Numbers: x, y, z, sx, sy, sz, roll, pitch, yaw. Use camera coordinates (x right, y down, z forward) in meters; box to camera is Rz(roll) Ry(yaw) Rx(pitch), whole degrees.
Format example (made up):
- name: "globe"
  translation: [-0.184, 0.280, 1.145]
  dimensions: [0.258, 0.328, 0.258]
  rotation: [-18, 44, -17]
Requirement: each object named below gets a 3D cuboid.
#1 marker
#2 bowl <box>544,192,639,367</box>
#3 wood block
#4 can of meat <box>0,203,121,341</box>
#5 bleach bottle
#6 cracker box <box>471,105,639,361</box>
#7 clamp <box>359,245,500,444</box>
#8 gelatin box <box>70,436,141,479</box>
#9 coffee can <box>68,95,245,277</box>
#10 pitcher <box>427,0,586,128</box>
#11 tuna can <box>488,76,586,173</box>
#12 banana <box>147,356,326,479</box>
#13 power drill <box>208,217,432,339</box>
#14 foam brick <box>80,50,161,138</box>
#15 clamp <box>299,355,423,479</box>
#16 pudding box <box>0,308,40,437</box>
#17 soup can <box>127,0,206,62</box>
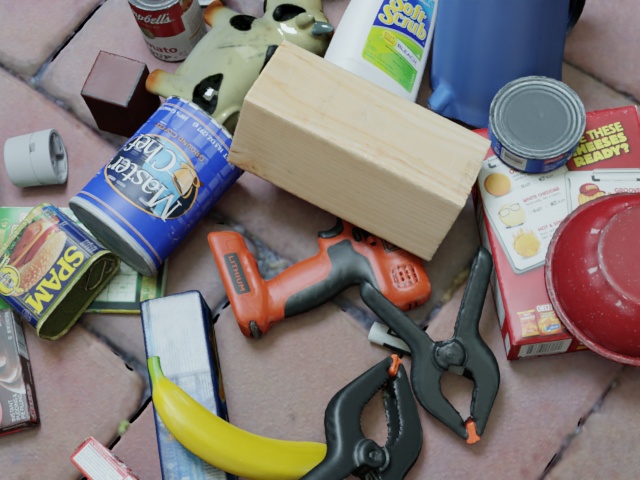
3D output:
- name: "marker"
  translation: [0.103, 0.105, 0.979]
  dimensions: [0.121, 0.020, 0.020]
  rotation: [21, 72, 12]
- name: "bowl"
  translation: [0.274, 0.023, 0.901]
  dimensions: [0.162, 0.055, 0.162]
  rotation: [-1, 68, 1]
- name: "wood block"
  translation: [0.034, -0.080, 0.953]
  dimensions: [0.206, 0.091, 0.090]
  rotation: [26, 53, 2]
- name: "can of meat"
  translation: [-0.252, 0.028, 0.998]
  dimensions: [0.084, 0.057, 0.102]
  rotation: [39, 88, 16]
- name: "bleach bottle"
  translation: [0.067, -0.223, 1.059]
  dimensions: [0.102, 0.068, 0.250]
  rotation: [34, 54, -25]
- name: "cracker box"
  translation: [0.233, -0.005, 0.984]
  dimensions: [0.164, 0.072, 0.214]
  rotation: [-9, 68, 0]
- name: "clamp"
  translation: [0.121, 0.091, 0.945]
  dimensions: [0.120, 0.039, 0.171]
  rotation: [-25, 92, 10]
- name: "gelatin box"
  translation: [-0.171, 0.215, 0.932]
  dimensions: [0.089, 0.073, 0.030]
  rotation: [40, 76, 18]
- name: "coffee can"
  translation: [-0.150, -0.051, 1.003]
  dimensions: [0.103, 0.103, 0.140]
  rotation: [35, 73, 16]
- name: "pitcher"
  translation: [0.177, -0.225, 0.981]
  dimensions: [0.145, 0.243, 0.149]
  rotation: [8, 63, 9]
- name: "tuna can"
  translation: [0.196, -0.104, 0.970]
  dimensions: [0.086, 0.034, 0.086]
  rotation: [-2, 67, 4]
- name: "banana"
  translation: [-0.066, 0.167, 0.905]
  dimensions: [0.197, 0.037, 0.069]
  rotation: [32, 52, -20]
- name: "power drill"
  translation: [-0.007, 0.001, 1.008]
  dimensions: [0.187, 0.057, 0.184]
  rotation: [-19, 68, -2]
- name: "foam brick"
  translation: [-0.198, -0.143, 1.070]
  dimensions: [0.053, 0.078, 0.051]
  rotation: [17, 71, 9]
- name: "clamp"
  translation: [0.030, 0.191, 0.915]
  dimensions: [0.164, 0.036, 0.210]
  rotation: [21, 58, -18]
- name: "pudding box"
  translation: [-0.316, 0.130, 0.995]
  dimensions: [0.090, 0.039, 0.113]
  rotation: [-16, 69, -1]
- name: "soup can"
  translation: [-0.156, -0.236, 1.088]
  dimensions: [0.068, 0.102, 0.068]
  rotation: [-2, 69, 4]
